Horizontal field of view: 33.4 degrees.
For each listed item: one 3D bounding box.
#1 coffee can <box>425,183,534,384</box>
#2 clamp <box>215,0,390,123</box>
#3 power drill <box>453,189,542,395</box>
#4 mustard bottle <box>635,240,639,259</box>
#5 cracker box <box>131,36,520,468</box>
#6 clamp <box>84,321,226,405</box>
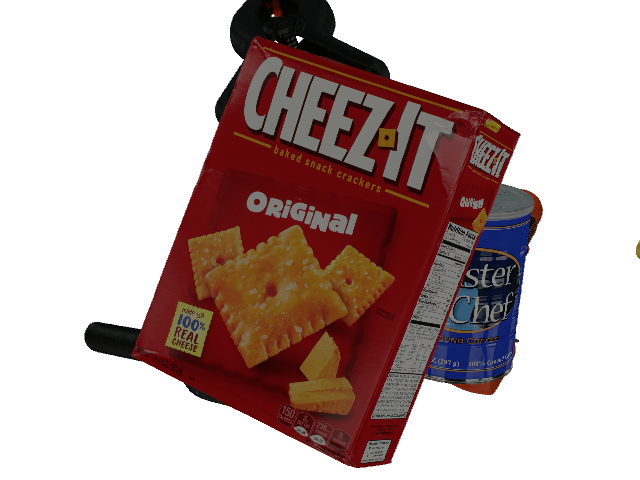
[{"bbox_3d":[0.110,0.029,0.850,0.103,0.140,0.103,3,18,-1],"label":"coffee can"},{"bbox_3d":[-0.014,-0.142,0.773,0.120,0.039,0.171,-4,44,2],"label":"clamp"},{"bbox_3d":[0.172,0.058,1.070,0.057,0.188,0.184,17,29,19],"label":"power drill"},{"bbox_3d":[0.263,0.043,0.642,0.096,0.058,0.192,-20,32,-21],"label":"mustard bottle"},{"bbox_3d":[-0.001,0.004,0.638,0.164,0.214,0.072,23,4,27],"label":"cracker box"},{"bbox_3d":[-0.080,0.095,0.910,0.164,0.036,0.210,-13,22,-40],"label":"clamp"}]
